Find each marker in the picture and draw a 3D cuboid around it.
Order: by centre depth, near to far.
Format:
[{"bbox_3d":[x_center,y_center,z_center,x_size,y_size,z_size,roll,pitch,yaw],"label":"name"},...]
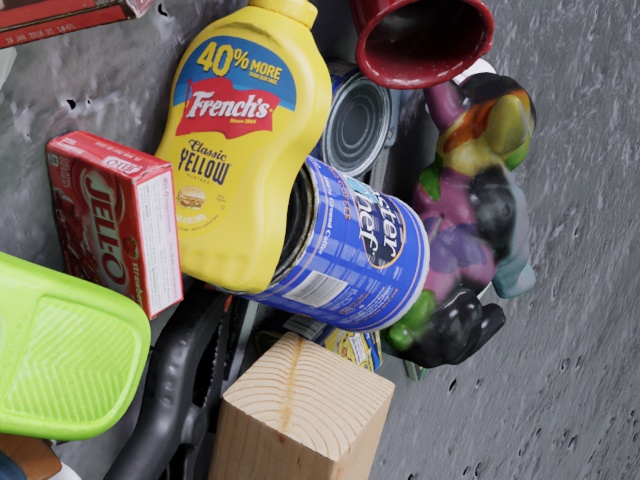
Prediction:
[{"bbox_3d":[-0.062,0.081,0.761,0.020,0.020,0.121,4,105,-55],"label":"marker"}]

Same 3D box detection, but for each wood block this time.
[{"bbox_3d":[-0.025,0.183,0.763,0.090,0.090,0.206,-41,151,-49],"label":"wood block"}]

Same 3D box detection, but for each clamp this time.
[{"bbox_3d":[-0.093,0.126,0.679,0.164,0.036,0.210,80,22,-56],"label":"clamp"}]

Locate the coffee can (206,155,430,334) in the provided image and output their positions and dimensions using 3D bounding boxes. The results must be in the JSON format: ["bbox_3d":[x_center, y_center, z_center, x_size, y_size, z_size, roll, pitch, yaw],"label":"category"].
[{"bbox_3d":[-0.005,0.001,0.713,0.140,0.103,0.103,22,89,-52],"label":"coffee can"}]

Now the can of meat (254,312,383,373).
[{"bbox_3d":[0.002,0.086,0.822,0.083,0.058,0.102,-44,139,-35],"label":"can of meat"}]

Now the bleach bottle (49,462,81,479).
[{"bbox_3d":[-0.155,0.242,0.685,0.102,0.068,0.251,-53,146,-28],"label":"bleach bottle"}]

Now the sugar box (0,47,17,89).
[{"bbox_3d":[-0.209,-0.093,0.434,0.093,0.048,0.176,-60,145,-12],"label":"sugar box"}]

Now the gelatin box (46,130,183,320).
[{"bbox_3d":[-0.113,-0.009,0.590,0.030,0.073,0.089,-32,132,-41],"label":"gelatin box"}]

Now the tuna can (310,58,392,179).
[{"bbox_3d":[0.015,-0.085,0.764,0.085,0.034,0.086,-30,131,-43],"label":"tuna can"}]

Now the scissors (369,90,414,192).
[{"bbox_3d":[0.063,-0.098,0.840,0.096,0.016,0.202,-33,133,-41],"label":"scissors"}]

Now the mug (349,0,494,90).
[{"bbox_3d":[0.071,-0.159,0.724,0.117,0.081,0.093,12,142,-34],"label":"mug"}]

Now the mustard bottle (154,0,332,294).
[{"bbox_3d":[-0.046,-0.072,0.629,0.058,0.096,0.191,17,94,-66],"label":"mustard bottle"}]

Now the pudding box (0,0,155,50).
[{"bbox_3d":[-0.107,-0.129,0.479,0.113,0.090,0.039,-69,146,-53],"label":"pudding box"}]
